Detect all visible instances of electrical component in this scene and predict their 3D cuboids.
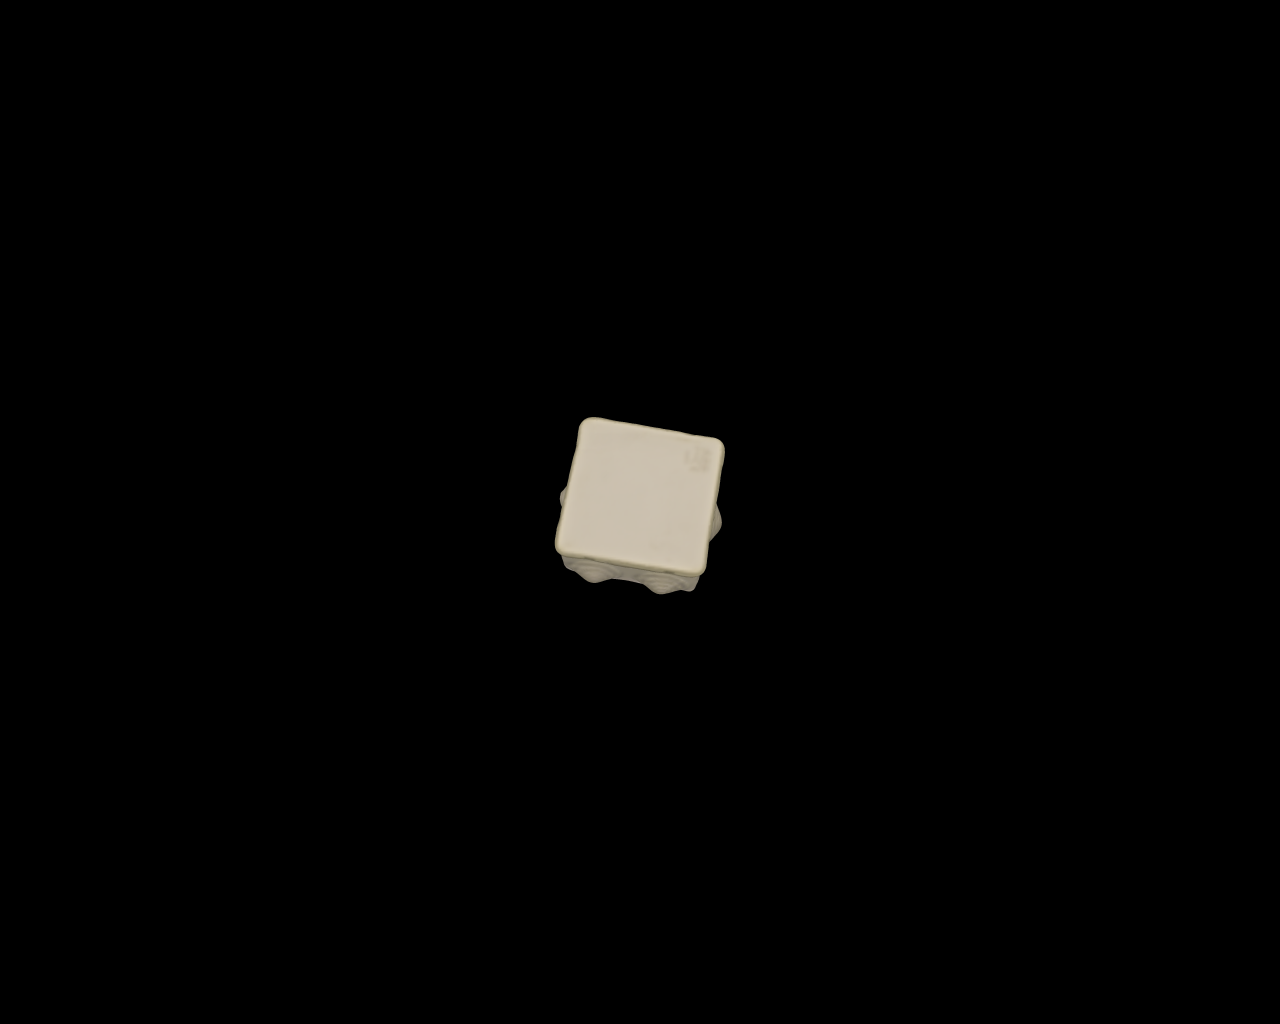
[{"bbox_3d":[0.001,-0.003,0.650,0.100,0.100,0.048,10,-20,3],"label":"electrical component"}]
